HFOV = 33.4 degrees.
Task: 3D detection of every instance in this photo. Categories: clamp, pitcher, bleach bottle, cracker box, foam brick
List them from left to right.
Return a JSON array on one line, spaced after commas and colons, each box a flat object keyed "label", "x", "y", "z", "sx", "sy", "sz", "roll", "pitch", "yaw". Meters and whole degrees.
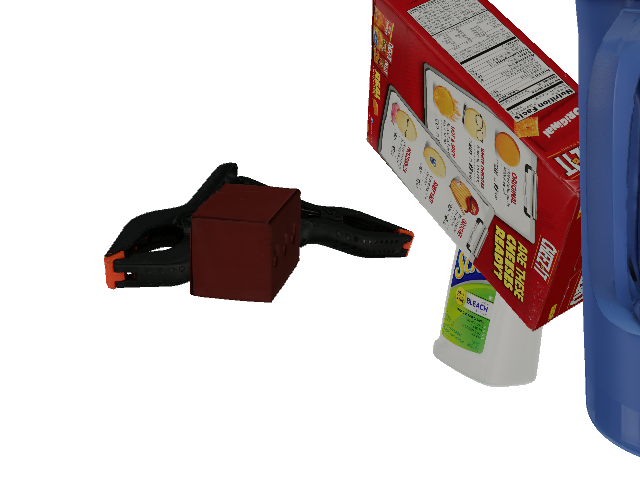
[{"label": "clamp", "x": -0.105, "y": -0.012, "z": 0.876, "sx": 0.171, "sy": 0.039, "sz": 0.120, "roll": -17, "pitch": 37, "yaw": -26}, {"label": "foam brick", "x": -0.046, "y": 0.000, "z": 0.669, "sx": 0.051, "sy": 0.053, "sz": 0.078, "roll": 6, "pitch": 20, "yaw": 11}, {"label": "clamp", "x": 0.003, "y": -0.013, "z": 1.171, "sx": 0.210, "sy": 0.036, "sz": 0.164, "roll": 15, "pitch": 20, "yaw": -9}, {"label": "cracker box", "x": 0.120, "y": -0.067, "z": 0.751, "sx": 0.072, "sy": 0.214, "sz": 0.164, "roll": -29, "pitch": -30, "yaw": -18}, {"label": "bleach bottle", "x": 0.159, "y": -0.005, "z": 0.936, "sx": 0.068, "sy": 0.251, "sz": 0.103, "roll": -2, "pitch": 14, "yaw": -27}, {"label": "pitcher", "x": 0.185, "y": -0.010, "z": 0.528, "sx": 0.149, "sy": 0.243, "sz": 0.145, "roll": -4, "pitch": 19, "yaw": -3}]
